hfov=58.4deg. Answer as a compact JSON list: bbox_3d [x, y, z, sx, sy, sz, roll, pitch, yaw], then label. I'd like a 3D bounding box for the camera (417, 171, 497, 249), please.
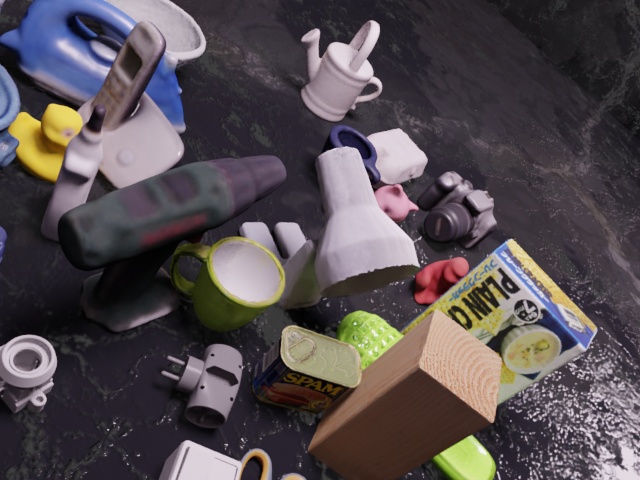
[{"bbox_3d":[0.246,-0.055,1.055,0.137,0.100,0.143,-19,66,-47],"label":"camera"}]

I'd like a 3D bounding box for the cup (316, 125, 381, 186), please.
[{"bbox_3d":[0.044,-0.120,0.958,0.092,0.094,0.117,-23,69,-48],"label":"cup"}]

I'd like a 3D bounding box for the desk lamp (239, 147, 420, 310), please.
[{"bbox_3d":[0.007,0.003,0.715,0.118,0.213,0.203,-1,54,-39],"label":"desk lamp"}]

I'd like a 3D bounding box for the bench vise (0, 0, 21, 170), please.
[{"bbox_3d":[-0.395,-0.181,0.561,0.208,0.219,0.121,17,44,-26],"label":"bench vise"}]

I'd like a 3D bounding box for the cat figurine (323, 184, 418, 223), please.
[{"bbox_3d":[0.087,-0.061,0.919,0.128,0.117,0.067,38,38,-3],"label":"cat figurine"}]

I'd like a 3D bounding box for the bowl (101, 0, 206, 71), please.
[{"bbox_3d":[-0.273,-0.320,0.910,0.168,0.074,0.167,22,42,-21],"label":"bowl"}]

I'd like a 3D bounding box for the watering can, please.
[{"bbox_3d":[0.044,-0.329,1.080,0.173,0.193,0.100,9,48,-33],"label":"watering can"}]

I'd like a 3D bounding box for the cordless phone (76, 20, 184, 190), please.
[{"bbox_3d":[-0.221,-0.161,0.710,0.147,0.184,0.094,49,39,11],"label":"cordless phone"}]

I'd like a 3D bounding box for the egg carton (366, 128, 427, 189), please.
[{"bbox_3d":[0.134,-0.152,1.083,0.107,0.069,0.151,51,40,13],"label":"egg carton"}]

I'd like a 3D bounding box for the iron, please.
[{"bbox_3d":[-0.284,-0.256,0.786,0.259,0.141,0.118,25,41,-18],"label":"iron"}]

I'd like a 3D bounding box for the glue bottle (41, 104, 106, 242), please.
[{"bbox_3d":[-0.256,-0.076,0.610,0.037,0.173,0.078,20,43,-23],"label":"glue bottle"}]

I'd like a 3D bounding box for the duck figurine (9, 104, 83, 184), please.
[{"bbox_3d":[-0.314,-0.124,0.679,0.104,0.086,0.077,35,39,-6],"label":"duck figurine"}]

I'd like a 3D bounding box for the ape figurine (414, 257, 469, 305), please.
[{"bbox_3d":[0.198,0.061,0.912,0.078,0.092,0.076,36,39,-5],"label":"ape figurine"}]

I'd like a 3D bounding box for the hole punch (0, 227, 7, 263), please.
[{"bbox_3d":[-0.352,0.001,0.524,0.101,0.091,0.109,32,39,-10],"label":"hole punch"}]

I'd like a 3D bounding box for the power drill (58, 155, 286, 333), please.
[{"bbox_3d":[-0.158,0.001,0.587,0.230,0.208,0.075,-21,68,-48],"label":"power drill"}]
